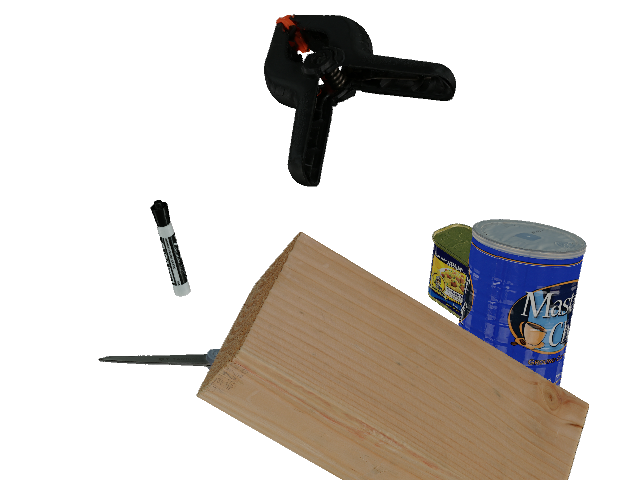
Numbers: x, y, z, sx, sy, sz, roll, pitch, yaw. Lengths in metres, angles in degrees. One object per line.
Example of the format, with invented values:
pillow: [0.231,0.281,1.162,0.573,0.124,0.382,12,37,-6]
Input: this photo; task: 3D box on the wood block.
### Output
wood block: [0.043,0.097,0.646,0.206,0.090,0.090,31,-33,-7]

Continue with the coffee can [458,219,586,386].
coffee can: [0.181,0.061,0.984,0.103,0.140,0.103,6,16,-2]

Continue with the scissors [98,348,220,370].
scissors: [-0.070,0.089,0.876,0.202,0.016,0.096,7,26,13]

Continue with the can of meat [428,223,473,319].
can of meat: [0.174,0.042,1.245,0.057,0.084,0.102,-21,41,-32]

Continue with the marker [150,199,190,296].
marker: [-0.169,0.008,1.203,0.020,0.121,0.020,-8,30,5]

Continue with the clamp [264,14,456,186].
clamp: [0.017,-0.114,0.727,0.120,0.039,0.171,-23,44,2]
